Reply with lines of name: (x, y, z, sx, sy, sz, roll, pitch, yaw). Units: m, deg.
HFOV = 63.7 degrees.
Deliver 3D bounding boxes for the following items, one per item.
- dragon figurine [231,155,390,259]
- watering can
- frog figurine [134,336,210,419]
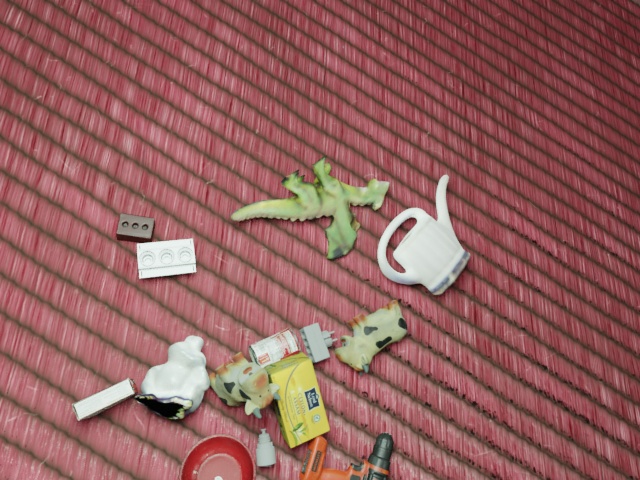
dragon figurine: (0.004, -0.065, 1.298, 0.414, 0.243, 0.121, -33, 0, -22)
watering can: (0.301, -0.004, 1.348, 0.352, 0.225, 0.102, -45, -2, -23)
frog figurine: (-0.299, 0.286, 1.088, 0.137, 0.120, 0.163, -8, 40, 16)
